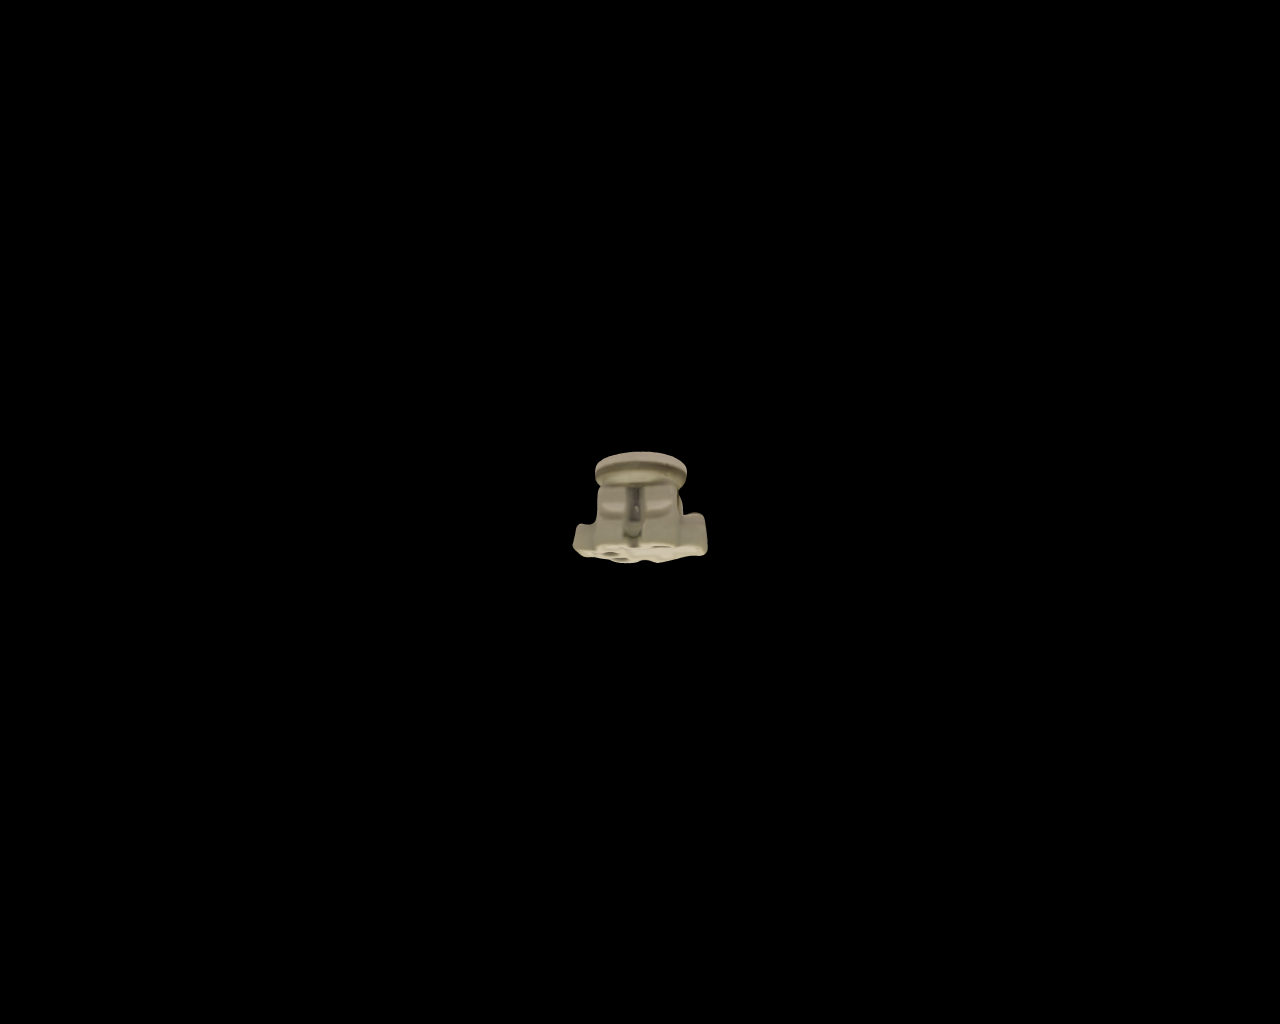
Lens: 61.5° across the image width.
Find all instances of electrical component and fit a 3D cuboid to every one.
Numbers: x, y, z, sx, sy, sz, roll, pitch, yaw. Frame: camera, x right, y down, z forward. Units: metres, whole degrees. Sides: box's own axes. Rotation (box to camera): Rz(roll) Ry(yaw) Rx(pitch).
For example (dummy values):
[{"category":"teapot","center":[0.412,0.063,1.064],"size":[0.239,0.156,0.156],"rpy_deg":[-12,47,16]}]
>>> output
[{"category":"electrical component","center":[0.001,-0.003,0.650],"size":[0.078,0.057,0.058],"rpy_deg":[-3,-15,9]}]
